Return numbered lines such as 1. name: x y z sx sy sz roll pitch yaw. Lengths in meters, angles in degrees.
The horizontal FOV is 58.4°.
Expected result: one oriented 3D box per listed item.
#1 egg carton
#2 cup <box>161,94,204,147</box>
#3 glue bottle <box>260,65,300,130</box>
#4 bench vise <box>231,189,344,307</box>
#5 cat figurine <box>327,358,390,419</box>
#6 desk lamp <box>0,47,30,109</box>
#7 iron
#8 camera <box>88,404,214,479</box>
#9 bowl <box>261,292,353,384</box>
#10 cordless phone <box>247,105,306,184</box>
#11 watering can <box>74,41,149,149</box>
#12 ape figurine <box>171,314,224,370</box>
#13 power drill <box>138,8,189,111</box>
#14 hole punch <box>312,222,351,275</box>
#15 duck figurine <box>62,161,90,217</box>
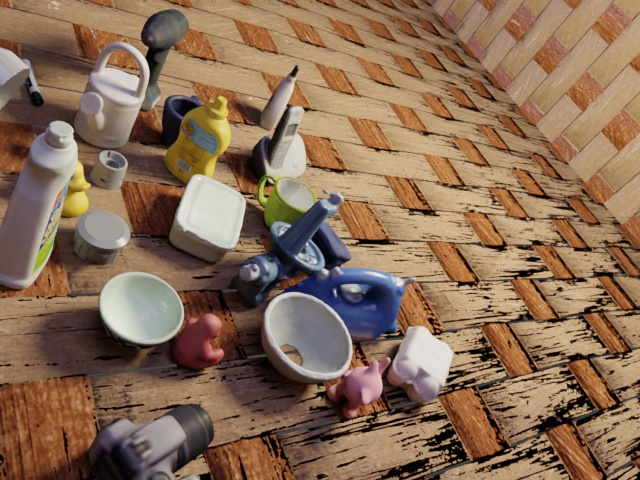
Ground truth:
1. egg carton: 0.190 0.234 1.082 0.107 0.069 0.150 38 36 0
2. cup: -0.283 -0.240 1.172 0.092 0.095 0.117 27 38 -15
3. glue bottle: -0.093 -0.353 1.389 0.037 0.173 0.078 21 39 -21
4. bench vise: -0.043 0.018 0.990 0.121 0.219 0.208 36 36 -3
5. cat figurine: 0.075 0.234 0.943 0.067 0.117 0.128 47 37 13
6. desk lamp: -0.547 -0.223 0.828 0.203 0.213 0.118 30 37 -11
7. iron: 0.050 0.096 1.051 0.259 0.141 0.118 12 43 -31
8. camera: -0.185 0.266 0.702 0.143 0.100 0.137 49 38 15
9. bowl: -0.033 0.174 0.953 0.168 0.074 0.167 23 39 -20
10. cordless phone: -0.064 -0.217 1.256 0.094 0.185 0.148 46 37 12
11. watering can: -0.372 -0.263 1.037 0.101 0.194 0.172 18 40 -25
12. ape figurine: -0.175 0.145 0.850 0.076 0.092 0.077 -1 51 -41
13. power drill: -0.339 -0.375 1.174 0.076 0.208 0.229 27 37 -14
14. hole punch: 0.011 0.004 1.160 0.101 0.091 0.108 -11 58 -46
15. duck figurine: -0.411 -0.099 0.917 0.104 0.086 0.078 40 36 3
